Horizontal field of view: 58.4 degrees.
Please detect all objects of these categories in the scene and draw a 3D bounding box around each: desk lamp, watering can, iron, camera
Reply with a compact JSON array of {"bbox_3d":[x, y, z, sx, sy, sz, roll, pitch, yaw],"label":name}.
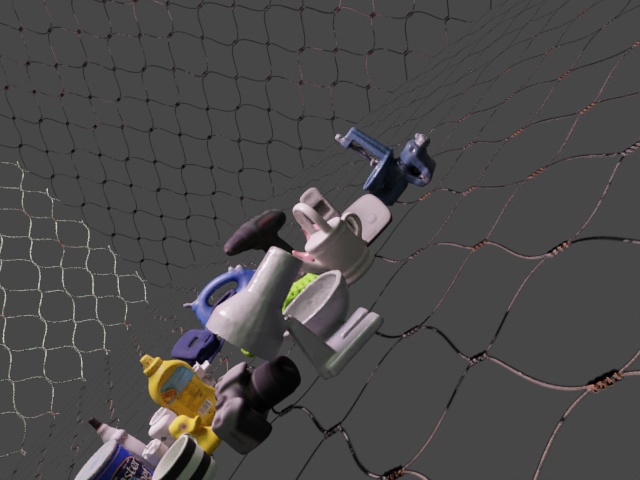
[{"bbox_3d":[-0.045,0.128,0.925,0.203,0.214,0.117,-46,13,-10],"label":"desk lamp"},{"bbox_3d":[0.012,0.004,1.188,0.100,0.194,0.173,-27,21,51],"label":"watering can"},{"bbox_3d":[-0.260,0.156,1.648,0.258,0.141,0.118,-45,13,-4],"label":"iron"},{"bbox_3d":[-0.108,0.257,0.962,0.136,0.101,0.143,-39,14,19],"label":"camera"}]

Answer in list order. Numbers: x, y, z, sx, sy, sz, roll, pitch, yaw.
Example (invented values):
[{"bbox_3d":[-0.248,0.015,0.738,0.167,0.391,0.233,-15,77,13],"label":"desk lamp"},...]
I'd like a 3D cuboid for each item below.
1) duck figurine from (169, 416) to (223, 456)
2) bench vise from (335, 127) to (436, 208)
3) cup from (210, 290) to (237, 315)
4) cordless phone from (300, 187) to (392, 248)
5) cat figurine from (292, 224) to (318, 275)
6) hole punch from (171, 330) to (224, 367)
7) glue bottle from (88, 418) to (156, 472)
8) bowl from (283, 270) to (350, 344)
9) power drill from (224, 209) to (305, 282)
[{"bbox_3d":[-0.242,0.365,1.060,0.104,0.086,0.077,-39,14,21],"label":"duck figurine"},{"bbox_3d":[0.154,-0.203,1.352,0.207,0.220,0.121,-39,14,18],"label":"bench vise"},{"bbox_3d":[-0.238,0.204,1.534,0.091,0.095,0.118,-29,19,47],"label":"cup"},{"bbox_3d":[0.057,-0.065,1.289,0.147,0.185,0.094,-44,13,-3],"label":"cordless phone"},{"bbox_3d":[-0.010,0.012,1.398,0.127,0.118,0.067,-39,14,19],"label":"cat figurine"},{"bbox_3d":[-0.330,0.290,1.550,0.101,0.091,0.109,-32,18,41],"label":"hole punch"},{"bbox_3d":[-0.409,0.424,1.182,0.078,0.173,0.037,-35,16,31],"label":"glue bottle"},{"bbox_3d":[0.000,0.139,1.067,0.167,0.075,0.167,-41,13,12],"label":"bowl"},{"bbox_3d":[-0.126,0.026,1.504,0.075,0.208,0.230,-33,17,39],"label":"power drill"}]
